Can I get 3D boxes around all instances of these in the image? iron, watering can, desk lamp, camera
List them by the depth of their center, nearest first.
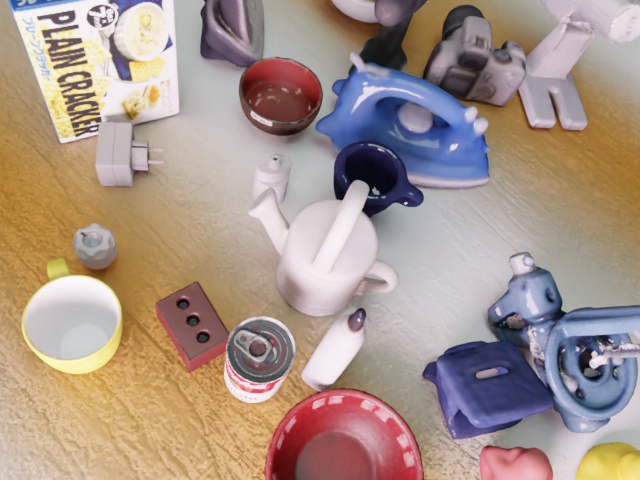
[{"bbox_3d":[0.005,0.004,0.625,0.173,0.194,0.101,8,62,-8],"label":"watering can"},{"bbox_3d":[0.133,-0.159,0.764,0.258,0.141,0.119,20,61,-2],"label":"iron"},{"bbox_3d":[0.385,-0.308,0.851,0.118,0.213,0.203,-1,64,-12],"label":"desk lamp"},{"bbox_3d":[0.241,-0.297,0.879,0.143,0.101,0.137,11,62,-6],"label":"camera"}]

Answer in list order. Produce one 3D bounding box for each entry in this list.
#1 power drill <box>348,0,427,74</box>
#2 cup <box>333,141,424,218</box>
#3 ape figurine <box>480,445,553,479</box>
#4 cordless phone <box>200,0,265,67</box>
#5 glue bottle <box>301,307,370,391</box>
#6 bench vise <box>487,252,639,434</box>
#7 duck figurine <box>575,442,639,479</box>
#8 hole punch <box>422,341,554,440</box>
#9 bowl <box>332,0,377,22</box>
[{"bbox_3d":[0.106,-0.307,0.794,0.075,0.208,0.230,25,61,1],"label":"power drill"},{"bbox_3d":[0.067,-0.059,0.726,0.117,0.095,0.092,24,61,1],"label":"cup"},{"bbox_3d":[0.213,0.244,0.607,0.077,0.092,0.076,35,62,7],"label":"ape figurine"},{"bbox_3d":[-0.115,-0.346,0.780,0.094,0.185,0.147,1,64,-11],"label":"cordless phone"},{"bbox_3d":[0.023,0.103,0.591,0.037,0.173,0.078,32,62,6],"label":"glue bottle"},{"bbox_3d":[0.276,0.101,0.619,0.122,0.219,0.207,-39,77,-26],"label":"bench vise"},{"bbox_3d":[0.339,0.262,0.628,0.105,0.086,0.077,-29,73,-23],"label":"duck figurine"},{"bbox_3d":[0.186,0.162,0.643,0.109,0.091,0.101,-9,66,-16],"label":"hole punch"},{"bbox_3d":[0.076,-0.403,0.912,0.167,0.074,0.167,5,63,-10],"label":"bowl"}]
